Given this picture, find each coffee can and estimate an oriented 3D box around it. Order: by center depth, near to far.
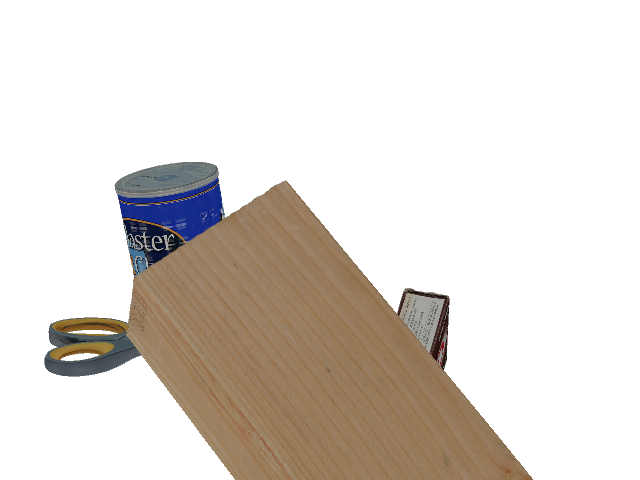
[{"bbox_3d":[-0.142,0.002,1.070,0.103,0.140,0.103,-7,18,2],"label":"coffee can"}]

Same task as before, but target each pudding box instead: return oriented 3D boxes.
[{"bbox_3d":[0.066,0.106,0.792,0.039,0.113,0.090,10,-36,12],"label":"pudding box"}]

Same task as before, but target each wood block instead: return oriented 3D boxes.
[{"bbox_3d":[0.006,0.088,0.506,0.090,0.206,0.090,-35,-12,-24],"label":"wood block"}]

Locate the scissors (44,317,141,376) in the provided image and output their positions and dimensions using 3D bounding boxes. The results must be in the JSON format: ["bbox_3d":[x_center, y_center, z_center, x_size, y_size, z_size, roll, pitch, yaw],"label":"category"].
[{"bbox_3d":[-0.130,0.087,0.851,0.202,0.016,0.096,4,21,13],"label":"scissors"}]
